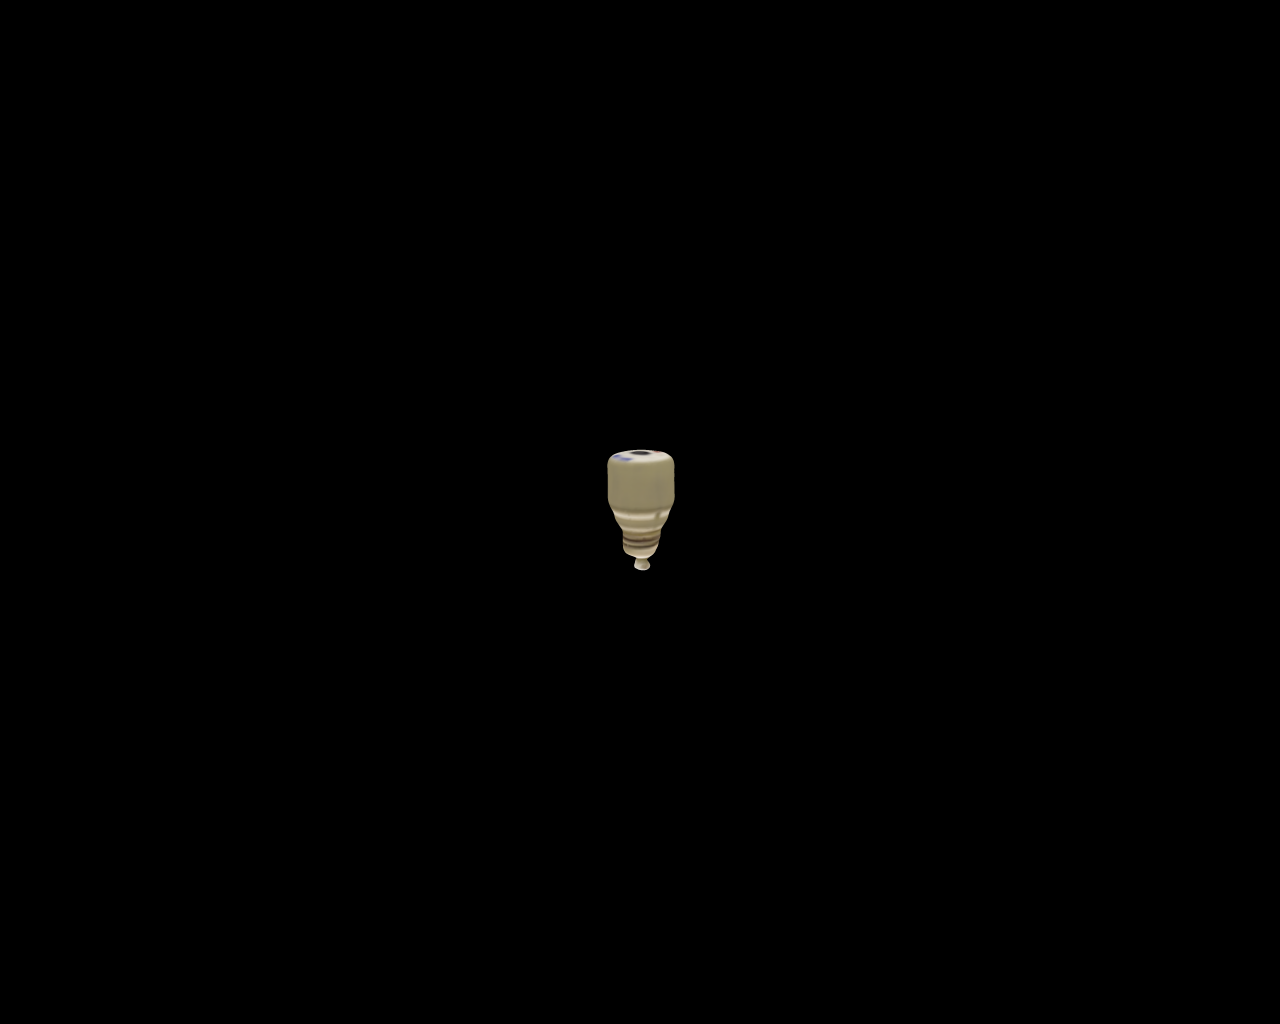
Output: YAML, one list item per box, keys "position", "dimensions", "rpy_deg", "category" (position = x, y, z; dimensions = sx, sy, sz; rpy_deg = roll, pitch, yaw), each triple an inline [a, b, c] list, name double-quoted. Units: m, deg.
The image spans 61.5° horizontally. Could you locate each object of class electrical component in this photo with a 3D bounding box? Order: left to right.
- position: [0.001, -0.003, 0.650]
  dimensions: [0.040, 0.078, 0.040]
  rpy_deg: [0, 14, 0]
  category: "electrical component"
